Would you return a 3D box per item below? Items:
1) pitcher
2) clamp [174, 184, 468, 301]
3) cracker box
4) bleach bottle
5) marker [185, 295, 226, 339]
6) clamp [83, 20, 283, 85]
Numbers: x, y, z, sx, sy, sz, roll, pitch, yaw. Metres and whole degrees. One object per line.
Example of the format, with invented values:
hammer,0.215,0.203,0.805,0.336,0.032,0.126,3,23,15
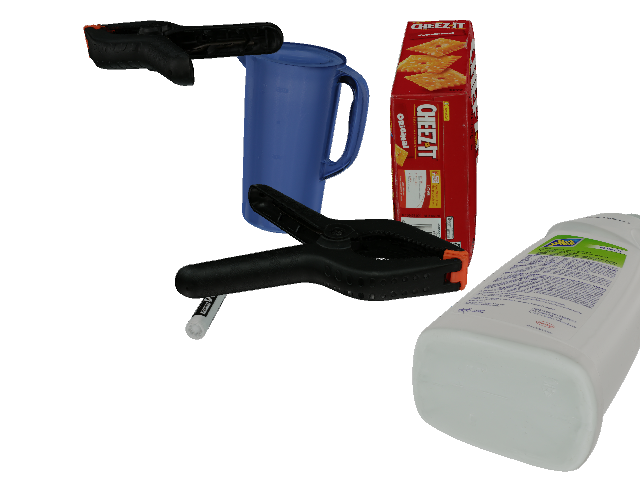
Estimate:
pitcher,-0.033,-0.135,1.424,0.144,0.243,0.149,-4,24,-22
clamp,0.010,0.004,0.826,0.210,0.036,0.164,4,30,10
cracker box,0.108,-0.094,0.975,0.072,0.164,0.213,0,27,10
bleach bottle,0.152,0.037,0.622,0.103,0.068,0.250,13,26,30
marker,-0.103,0.058,1.030,0.020,0.020,0.121,0,24,12
clamp,-0.117,-0.157,0.855,0.172,0.039,0.120,20,28,41
